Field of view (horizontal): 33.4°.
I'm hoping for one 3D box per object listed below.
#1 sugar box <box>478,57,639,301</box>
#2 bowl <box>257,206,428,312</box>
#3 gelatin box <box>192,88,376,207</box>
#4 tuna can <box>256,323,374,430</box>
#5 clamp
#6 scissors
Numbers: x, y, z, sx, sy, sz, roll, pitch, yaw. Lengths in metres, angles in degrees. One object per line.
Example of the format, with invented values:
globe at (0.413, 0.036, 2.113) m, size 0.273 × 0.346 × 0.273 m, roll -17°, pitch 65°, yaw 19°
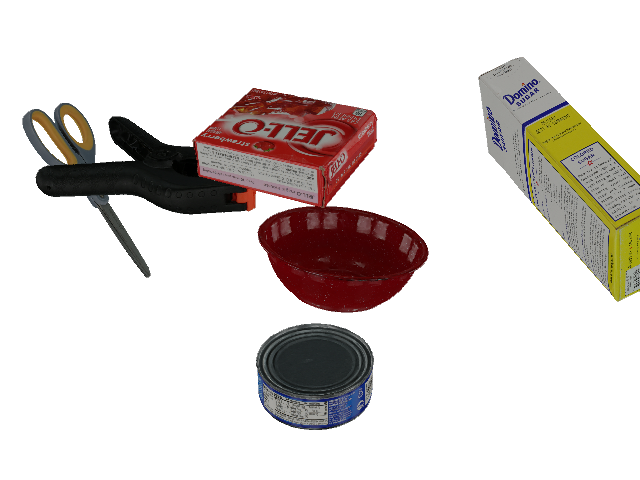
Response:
sugar box at (0.181, -0.048, 0.776) m, size 0.048 × 0.176 × 0.093 m, roll -26°, pitch -38°, yaw -5°
bowl at (0.019, 0.023, 1.011) m, size 0.162 × 0.055 × 0.162 m, roll 5°, pitch 24°, yaw -3°
gelatin box at (-0.020, -0.059, 0.646) m, size 0.089 × 0.030 × 0.073 m, roll 14°, pitch 39°, yaw 23°
tuna can at (-0.004, 0.100, 0.784) m, size 0.086 × 0.034 × 0.086 m, roll -1°, pitch 32°, yaw 0°
clamp at (-0.136, -0.051, 0.849) m, size 0.172 × 0.039 × 0.120 m, roll 17°, pitch 41°, yaw 27°
scissors at (-0.226, -0.061, 1.094) m, size 0.016 × 0.201 × 0.096 m, roll -26°, pitch 27°, yaw 27°
